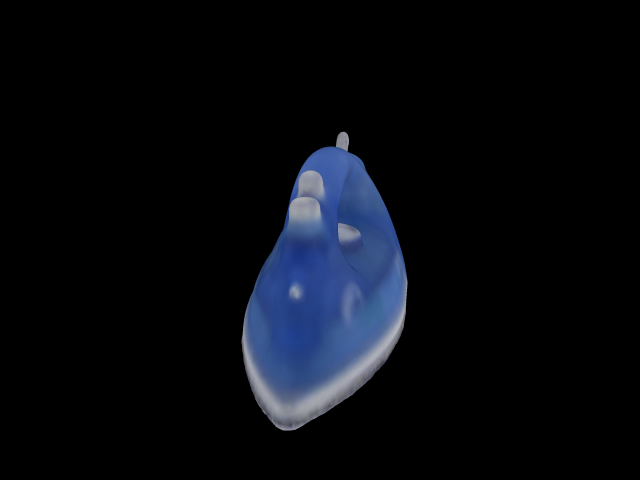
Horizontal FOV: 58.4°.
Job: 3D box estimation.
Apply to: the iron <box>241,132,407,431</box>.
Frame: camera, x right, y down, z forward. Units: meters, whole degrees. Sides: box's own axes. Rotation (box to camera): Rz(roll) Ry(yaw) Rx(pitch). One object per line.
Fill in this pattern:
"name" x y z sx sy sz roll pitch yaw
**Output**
"iron" 0.004 0.001 0.400 0.118 0.141 0.258 2 14 8
